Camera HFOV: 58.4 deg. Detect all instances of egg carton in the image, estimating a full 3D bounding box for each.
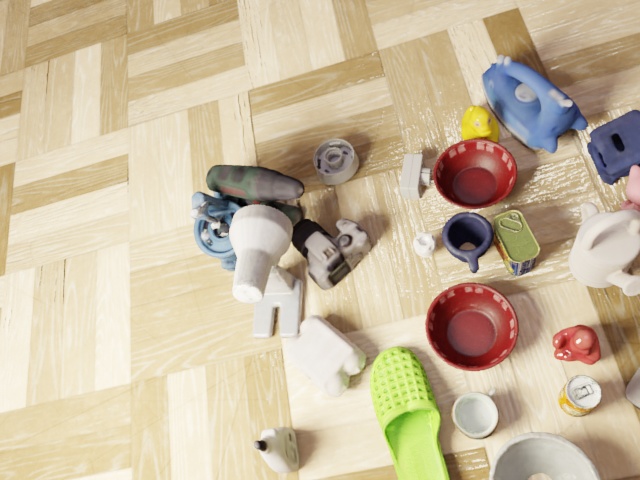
[{"bbox_3d":[0.008,0.217,1.075,0.150,0.069,0.107,36,80,26],"label":"egg carton"}]

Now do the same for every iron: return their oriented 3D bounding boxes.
[{"bbox_3d":[0.413,-0.300,1.154,0.118,0.142,0.257,-38,62,-3],"label":"iron"}]

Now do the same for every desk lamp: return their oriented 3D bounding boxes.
[{"bbox_3d":[-0.103,0.064,1.092,0.117,0.214,0.203,-5,65,14],"label":"desk lamp"}]

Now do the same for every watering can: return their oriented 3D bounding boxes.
[{"bbox_3d":[0.490,0.010,0.964,0.101,0.194,0.172,-38,62,-3],"label":"watering can"}]

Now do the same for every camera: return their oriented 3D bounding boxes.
[{"bbox_3d":[0.011,0.004,1.152,0.143,0.101,0.136,-43,63,-6],"label":"camera"}]

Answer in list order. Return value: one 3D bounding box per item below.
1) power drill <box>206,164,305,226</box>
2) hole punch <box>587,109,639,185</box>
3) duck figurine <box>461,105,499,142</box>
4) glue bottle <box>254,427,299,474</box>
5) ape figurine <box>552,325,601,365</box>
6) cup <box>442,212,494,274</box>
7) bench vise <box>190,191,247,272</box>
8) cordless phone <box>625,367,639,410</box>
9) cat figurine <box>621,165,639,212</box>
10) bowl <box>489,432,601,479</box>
[{"bbox_3d":[-0.110,-0.085,1.164,0.229,0.209,0.076,14,71,21],"label":"power drill"},{"bbox_3d":[0.570,-0.176,1.083,0.101,0.091,0.108,-16,63,8],"label":"hole punch"},{"bbox_3d":[0.330,-0.243,1.183,0.077,0.086,0.104,-18,63,7],"label":"duck figurine"},{"bbox_3d":[-0.078,0.355,0.979,0.037,0.173,0.078,-13,64,10],"label":"glue bottle"},{"bbox_3d":[0.437,0.173,0.963,0.076,0.092,0.077,-42,63,-5],"label":"ape figurine"},{"bbox_3d":[0.281,0.017,1.075,0.091,0.095,0.117,-11,64,11],"label":"cup"},{"bbox_3d":[-0.219,-0.060,1.177,0.121,0.220,0.207,-25,62,4],"label":"bench vise"},{"bbox_3d":[0.551,0.201,0.867,0.094,0.185,0.148,36,80,26],"label":"cordless phone"},{"bbox_3d":[0.578,-0.064,1.016,0.067,0.118,0.128,2,67,16],"label":"cat figurine"},{"bbox_3d":[0.351,0.392,0.899,0.167,0.075,0.167,-6,65,13],"label":"bowl"}]
